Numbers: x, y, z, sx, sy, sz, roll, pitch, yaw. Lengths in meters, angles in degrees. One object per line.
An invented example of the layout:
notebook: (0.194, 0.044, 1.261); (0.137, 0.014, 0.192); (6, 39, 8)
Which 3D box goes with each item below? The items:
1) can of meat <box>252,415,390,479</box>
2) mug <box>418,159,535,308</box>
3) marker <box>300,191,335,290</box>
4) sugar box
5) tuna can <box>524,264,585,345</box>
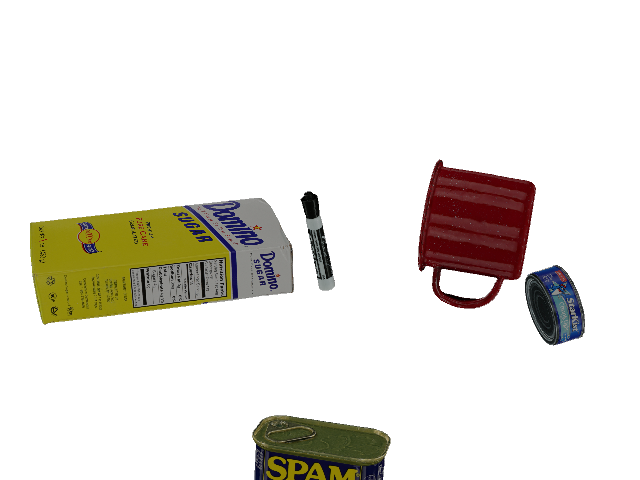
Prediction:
can of meat: (-0.002, 0.187, 0.810); (0.102, 0.084, 0.057); (7, 14, 11)
mug: (0.126, -0.002, 0.864); (0.081, 0.117, 0.093); (10, -12, 12)
marker: (-0.003, 0.001, 1.192); (0.020, 0.121, 0.020); (-9, 28, 5)
sugar box: (-0.114, 0.011, 0.761); (0.176, 0.048, 0.093); (-9, 27, -13)
tuna can: (0.260, 0.073, 1.190); (0.033, 0.086, 0.086); (-16, 2, -8)
